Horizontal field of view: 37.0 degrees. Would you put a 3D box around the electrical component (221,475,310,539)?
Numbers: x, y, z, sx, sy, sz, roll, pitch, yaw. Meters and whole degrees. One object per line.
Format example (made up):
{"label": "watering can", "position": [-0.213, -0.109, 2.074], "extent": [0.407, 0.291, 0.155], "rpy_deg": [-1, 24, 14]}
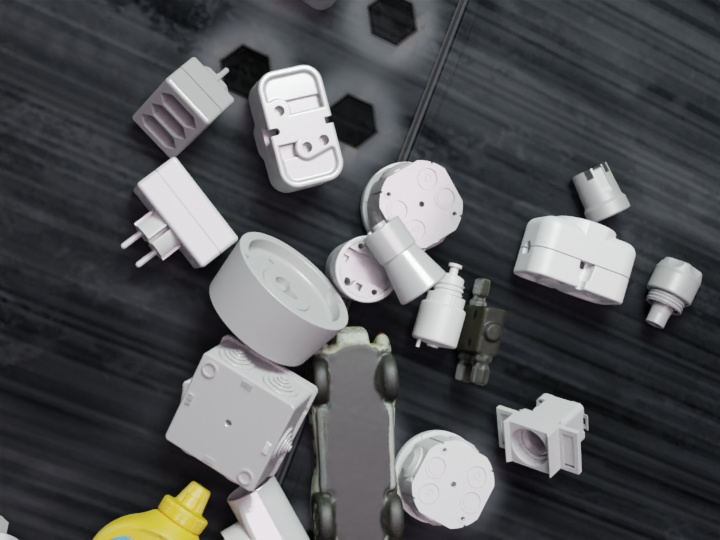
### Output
{"label": "electrical component", "position": [-0.087, 0.219, 0.877], "extent": [0.079, 0.043, 0.077], "rpy_deg": [-30, 97, -14]}

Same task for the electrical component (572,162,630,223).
{"label": "electrical component", "position": [0.217, -0.070, 0.974], "extent": [0.040, 0.040, 0.046], "rpy_deg": [-25, 89, -15]}

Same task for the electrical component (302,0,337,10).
{"label": "electrical component", "position": [-0.048, -0.266, 0.893], "extent": [0.095, 0.059, 0.053], "rpy_deg": [33, 80, -13]}

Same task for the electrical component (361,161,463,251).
{"label": "electrical component", "position": [0.045, -0.054, 0.918], "extent": [0.080, 0.051, 0.080], "rpy_deg": [0, 88, -16]}

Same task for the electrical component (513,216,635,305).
{"label": "electrical component", "position": [0.192, -0.011, 0.957], "extent": [0.095, 0.054, 0.059], "rpy_deg": [19, 83, -15]}

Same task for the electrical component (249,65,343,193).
{"label": "electrical component", "position": [-0.055, -0.114, 0.886], "extent": [0.054, 0.059, 0.095], "rpy_deg": [-15, 93, -16]}

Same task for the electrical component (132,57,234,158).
{"label": "electrical component", "position": [-0.132, -0.139, 0.867], "extent": [0.047, 0.066, 0.076], "rpy_deg": [47, 48, -10]}

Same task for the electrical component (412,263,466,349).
{"label": "electrical component", "position": [0.072, 0.033, 0.929], "extent": [0.040, 0.040, 0.078], "rpy_deg": [18, 83, -15]}

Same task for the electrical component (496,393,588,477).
{"label": "electrical component", "position": [0.162, 0.141, 0.935], "extent": [0.064, 0.081, 0.042], "rpy_deg": [-31, 124, -40]}

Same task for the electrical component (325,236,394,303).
{"label": "electrical component", "position": [0.000, 0.000, 0.905], "extent": [0.055, 0.047, 0.055], "rpy_deg": [1, 88, -16]}

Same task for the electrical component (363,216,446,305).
{"label": "electrical component", "position": [0.033, -0.010, 0.868], "extent": [0.044, 0.044, 0.065], "rpy_deg": [-36, 92, -14]}

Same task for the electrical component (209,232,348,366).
{"label": "electrical component", "position": [-0.070, 0.029, 0.856], "extent": [0.108, 0.108, 0.060], "rpy_deg": [38, 109, -12]}

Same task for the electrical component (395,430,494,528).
{"label": "electrical component", "position": [0.071, 0.179, 0.919], "extent": [0.080, 0.051, 0.080], "rpy_deg": [0, 88, -16]}

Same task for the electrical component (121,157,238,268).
{"label": "electrical component", "position": [-0.155, -0.033, 0.862], "extent": [0.076, 0.047, 0.083], "rpy_deg": [-39, 99, -13]}

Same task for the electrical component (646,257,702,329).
{"label": "electrical component", "position": [0.284, 0.023, 0.988], "extent": [0.043, 0.043, 0.062], "rpy_deg": [29, 83, -13]}

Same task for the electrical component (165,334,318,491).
{"label": "electrical component", "position": [-0.095, 0.113, 0.845], "extent": [0.100, 0.048, 0.099], "rpy_deg": [30, 108, 9]}
